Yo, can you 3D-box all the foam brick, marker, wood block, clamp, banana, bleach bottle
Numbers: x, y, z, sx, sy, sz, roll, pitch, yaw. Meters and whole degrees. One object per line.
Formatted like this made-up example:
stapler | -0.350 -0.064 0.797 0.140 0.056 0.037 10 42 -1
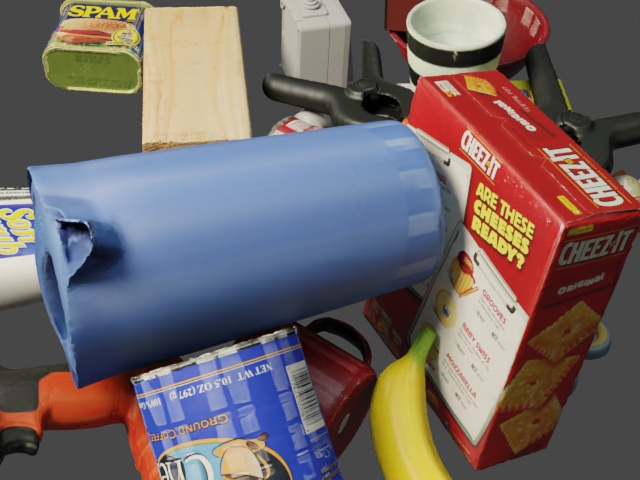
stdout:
foam brick | 0.092 -0.243 1.034 0.053 0.051 0.078 6 42 9
marker | -0.256 -0.035 0.905 0.121 0.020 0.020 -1 43 -3
wood block | -0.109 -0.114 0.942 0.090 0.091 0.206 -3 42 -6
clamp | 0.206 -0.096 0.908 0.165 0.036 0.209 32 50 27
banana | 0.074 0.146 0.656 0.037 0.070 0.198 20 35 -42
bleach bottle | -0.226 0.005 0.832 0.250 0.068 0.103 -11 44 -17
clamp | 0.042 -0.128 0.944 0.120 0.039 0.172 -34 49 -22

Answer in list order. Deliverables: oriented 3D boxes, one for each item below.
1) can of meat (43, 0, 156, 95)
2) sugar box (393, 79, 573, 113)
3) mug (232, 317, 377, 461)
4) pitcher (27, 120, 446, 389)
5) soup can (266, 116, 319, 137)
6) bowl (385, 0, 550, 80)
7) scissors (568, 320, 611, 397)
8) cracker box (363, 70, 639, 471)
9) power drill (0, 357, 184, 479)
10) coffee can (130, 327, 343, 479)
can of meat | -0.214 -0.190 1.048 0.102 0.057 0.084 4 45 3
sugar box | 0.139 -0.104 0.973 0.176 0.048 0.093 -1 43 -4
mug | -0.009 0.096 0.719 0.082 0.093 0.117 29 45 20
pitcher | -0.054 0.001 0.667 0.242 0.145 0.149 -12 32 -17
soup can | 0.006 -0.055 0.898 0.102 0.068 0.068 27 48 24
bowl | 0.144 -0.195 1.063 0.162 0.055 0.162 0 42 0
scissors | 0.146 0.044 0.833 0.096 0.016 0.202 -17 45 -21
cracker box | 0.111 0.020 0.711 0.072 0.214 0.164 -11 43 -25
power drill | -0.167 0.125 0.658 0.187 0.057 0.184 10 40 -27
coffee can | -0.041 0.132 0.620 0.102 0.103 0.140 -16 85 -19
